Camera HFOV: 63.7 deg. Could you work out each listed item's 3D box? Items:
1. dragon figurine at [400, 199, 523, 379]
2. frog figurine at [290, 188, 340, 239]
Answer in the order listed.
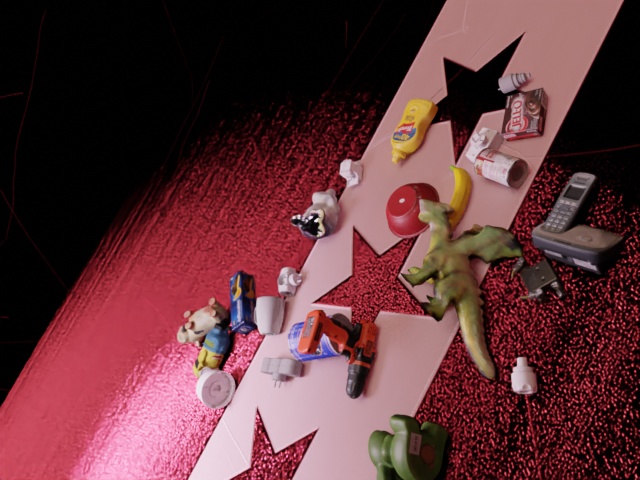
[{"bbox_3d":[0.321,0.064,1.109,0.241,0.120,0.418,-42,53,9],"label":"dragon figurine"},{"bbox_3d":[0.005,-0.078,1.551,0.135,0.122,0.162,-38,6,36],"label":"frog figurine"}]
